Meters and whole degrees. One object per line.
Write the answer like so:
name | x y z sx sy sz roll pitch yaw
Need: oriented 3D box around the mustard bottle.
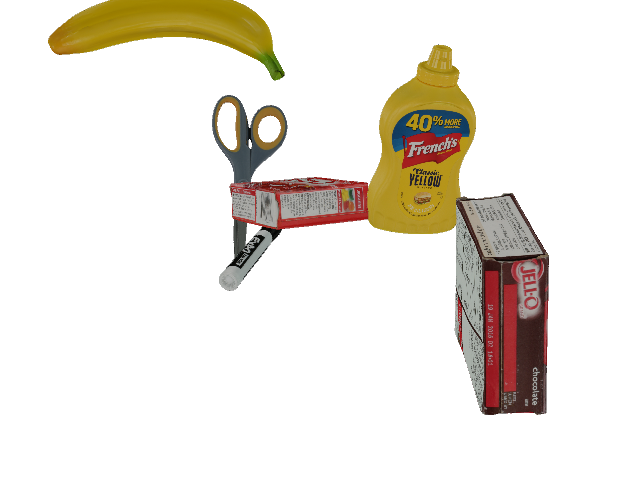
mustard bottle | 0.105 -0.102 1.069 0.096 0.192 0.058 3 27 -11

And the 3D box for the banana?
banana | -0.125 -0.179 0.897 0.198 0.069 0.037 5 -34 -1

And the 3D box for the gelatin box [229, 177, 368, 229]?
gelatin box | -0.017 -0.029 0.780 0.073 0.030 0.089 -6 9 -25

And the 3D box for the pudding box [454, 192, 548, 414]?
pudding box | 0.099 0.032 0.593 0.039 0.090 0.113 -2 19 -1

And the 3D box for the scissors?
scissors | -0.072 -0.072 1.222 0.096 0.202 0.016 -12 -7 -14

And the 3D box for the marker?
marker | -0.064 0.011 1.008 0.020 0.020 0.121 0 26 21
